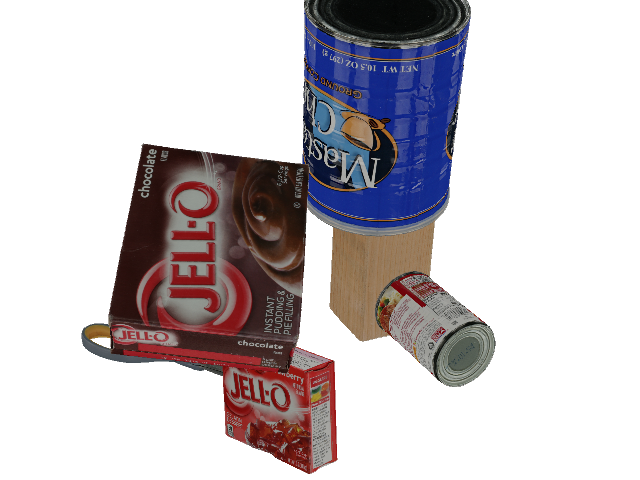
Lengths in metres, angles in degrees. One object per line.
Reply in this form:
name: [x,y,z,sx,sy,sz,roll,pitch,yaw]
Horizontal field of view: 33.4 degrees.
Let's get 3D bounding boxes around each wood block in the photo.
wood block: [0.071,0.001,1.239,0.090,0.206,0.090,-11,30,-23]

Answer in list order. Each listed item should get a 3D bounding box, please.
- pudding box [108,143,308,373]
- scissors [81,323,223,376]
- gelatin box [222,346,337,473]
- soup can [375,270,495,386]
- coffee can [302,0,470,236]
pudding box: [-0.054,0.008,0.541,0.090,0.113,0.039,7,-39,-6]
scissors: [-0.115,0.097,0.973,0.202,0.016,0.096,10,28,4]
gelatin box: [-0.030,0.107,0.720,0.030,0.073,0.089,-17,22,-42]
soup can: [0.105,0.081,0.986,0.068,0.068,0.102,0,25,-32]
coffee can: [0.039,-0.088,0.692,0.103,0.140,0.103,1,38,-1]
